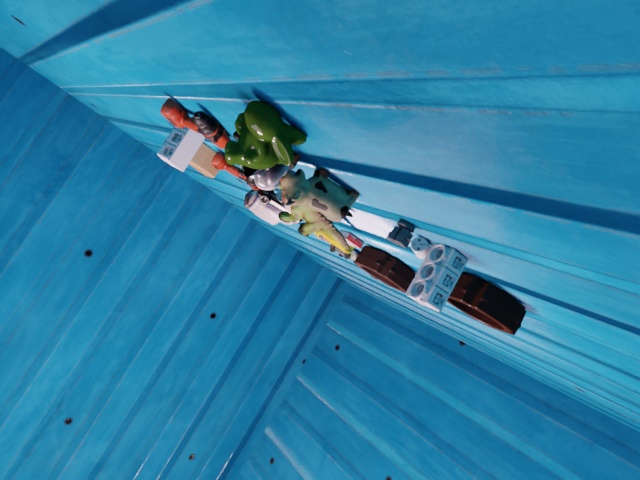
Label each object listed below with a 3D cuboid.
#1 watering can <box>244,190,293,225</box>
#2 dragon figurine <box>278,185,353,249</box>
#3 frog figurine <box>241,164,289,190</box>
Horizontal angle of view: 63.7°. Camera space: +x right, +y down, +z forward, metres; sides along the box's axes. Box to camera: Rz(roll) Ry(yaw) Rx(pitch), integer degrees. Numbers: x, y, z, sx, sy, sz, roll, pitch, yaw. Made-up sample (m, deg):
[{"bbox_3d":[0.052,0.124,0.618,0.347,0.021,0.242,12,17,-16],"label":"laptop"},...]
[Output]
[{"bbox_3d":[-0.225,-0.133,2.193,0.223,0.104,0.348,34,-7,-17],"label":"watering can"},{"bbox_3d":[0.005,-0.080,1.581,0.406,0.123,0.242,33,-15,-26],"label":"dragon figurine"},{"bbox_3d":[-0.129,-0.182,1.230,0.123,0.139,0.158,-14,-11,-2],"label":"frog figurine"}]
